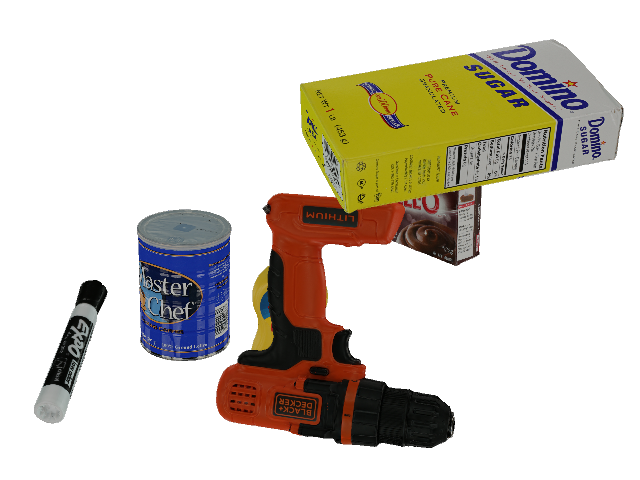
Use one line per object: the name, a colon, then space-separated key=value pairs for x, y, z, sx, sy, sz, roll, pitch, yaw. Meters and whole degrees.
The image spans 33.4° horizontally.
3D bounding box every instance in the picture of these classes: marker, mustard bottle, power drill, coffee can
marker: x=-0.159 y=0.067 z=0.688 sx=0.020 sy=0.020 sz=0.121 roll=0 pitch=38 yaw=5
mustard bottle: x=-0.039 y=0.085 z=1.364 sx=0.096 sy=0.192 sz=0.058 roll=-1 pitch=20 yaw=-8
power drill: x=0.018 y=0.061 z=0.815 sx=0.184 sy=0.187 sz=0.057 roll=6 pitch=-1 yaw=9
coffee can: x=-0.151 y=0.049 z=1.190 sx=0.103 sy=0.140 sz=0.103 roll=2 pitch=23 yaw=-1

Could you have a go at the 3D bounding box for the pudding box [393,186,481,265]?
pudding box: x=0.107 y=-0.035 z=1.054 sx=0.039 sy=0.090 sz=0.114 roll=-20 pitch=28 yaw=-37

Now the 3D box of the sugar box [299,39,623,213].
sugar box: x=0.084 y=-0.074 z=0.656 sx=0.176 sy=0.048 sz=0.093 roll=-14 pitch=41 yaw=-10
